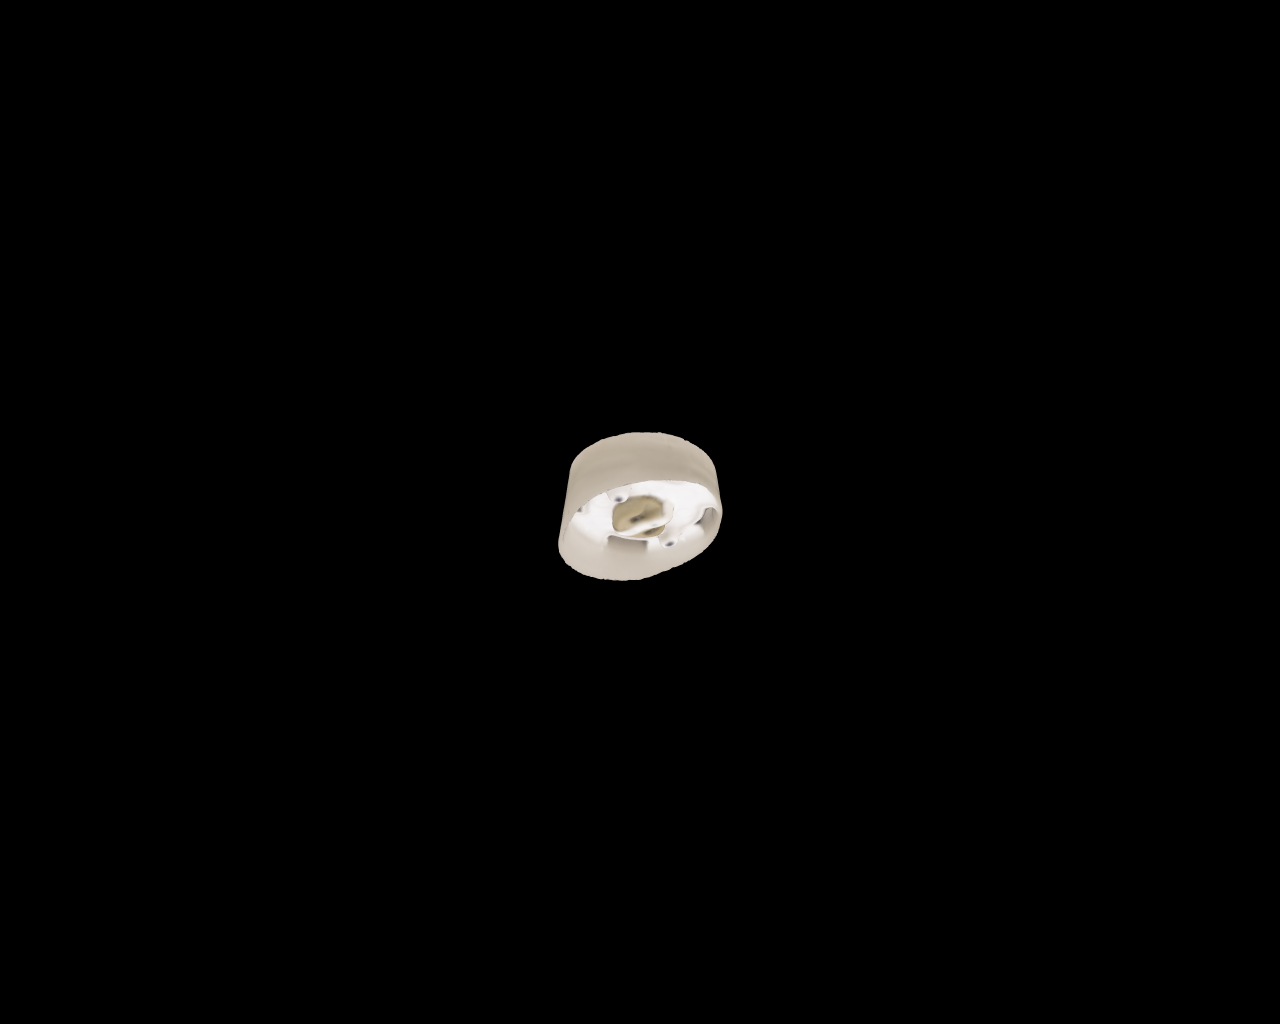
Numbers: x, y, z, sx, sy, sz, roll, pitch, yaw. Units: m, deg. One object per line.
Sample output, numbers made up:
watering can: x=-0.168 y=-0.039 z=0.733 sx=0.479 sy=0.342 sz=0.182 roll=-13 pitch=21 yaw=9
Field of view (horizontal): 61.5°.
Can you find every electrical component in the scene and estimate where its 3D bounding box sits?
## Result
electrical component: x=0.001 y=-0.003 z=0.650 sx=0.099 sy=0.064 sz=0.099 roll=0 pitch=-32 yaw=0
